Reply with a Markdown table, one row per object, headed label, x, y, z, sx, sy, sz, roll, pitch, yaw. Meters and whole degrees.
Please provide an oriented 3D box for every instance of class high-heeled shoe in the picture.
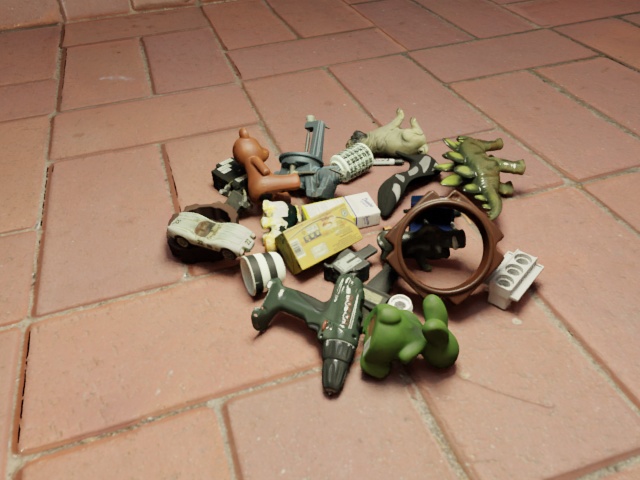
| label | x | y | z | sx | sy | sz | roll | pitch | yaw |
| --- | --- | --- | --- | --- | --- | --- | --- | --- | --- |
| high-heeled shoe | 0.236 | -0.132 | 1.388 | 0.145 | 0.086 | 0.249 | 26 | 59 | -12 |

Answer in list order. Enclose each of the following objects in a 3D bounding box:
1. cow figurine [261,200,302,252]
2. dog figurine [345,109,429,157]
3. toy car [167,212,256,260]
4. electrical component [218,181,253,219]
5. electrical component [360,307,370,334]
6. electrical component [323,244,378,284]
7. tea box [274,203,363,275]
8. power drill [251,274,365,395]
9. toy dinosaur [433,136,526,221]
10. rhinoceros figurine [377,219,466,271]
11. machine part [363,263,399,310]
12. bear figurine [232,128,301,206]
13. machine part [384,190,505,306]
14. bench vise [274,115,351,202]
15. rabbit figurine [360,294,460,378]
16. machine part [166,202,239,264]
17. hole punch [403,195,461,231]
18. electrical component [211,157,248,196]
| label | x | y | z | sx | sy | sz | roll | pitch | yaw |
| --- | --- | --- | --- | --- | --- | --- | --- | --- | --- |
| cow figurine | -0.090 | -0.026 | 1.262 | 0.098 | 0.068 | 0.167 | 0 | 41 | -6 |
| dog figurine | 0.187 | -0.261 | 1.516 | 0.190 | 0.121 | 0.173 | -31 | 42 | -10 |
| toy car | -0.238 | -0.011 | 1.178 | 0.202 | 0.056 | 0.073 | 14 | 46 | 17 |
| electrical component | -0.215 | -0.097 | 1.342 | 0.102 | 0.045 | 0.078 | 39 | 90 | 34 |
| electrical component | 0.073 | 0.162 | 1.057 | 0.063 | 0.021 | 0.094 | -28 | 47 | -27 |
| electrical component | 0.072 | 0.056 | 1.165 | 0.119 | 0.047 | 0.075 | -33 | 48 | -31 |
| tea box | -0.002 | -0.004 | 1.193 | 0.170 | 0.068 | 0.098 | -25 | 87 | -26 |
| power drill | -0.023 | 0.157 | 1.015 | 0.208 | 0.085 | 0.232 | 9 | 58 | 24 |
| toy dinosaur | 0.398 | -0.169 | 1.348 | 0.199 | 0.104 | 0.472 | 3 | 32 | -7 |
| rhinoceros figurine | 0.220 | 0.005 | 1.170 | 0.190 | 0.111 | 0.073 | -1 | 37 | 15 |
| machine part | 0.126 | 0.094 | 1.123 | 0.084 | 0.039 | 0.139 | 16 | 44 | 27 |
| bear figurine | -0.145 | -0.181 | 1.351 | 0.132 | 0.120 | 0.196 | -4 | 57 | -27 |
| machine part | 0.245 | 0.016 | 1.068 | 0.201 | 0.087 | 0.201 | -45 | 82 | 4 |
| bench vise | -0.018 | -0.213 | 1.389 | 0.224 | 0.128 | 0.240 | -5 | 72 | 40 |
| rabbit figurine | 0.173 | 0.168 | 0.960 | 0.170 | 0.159 | 0.121 | 15 | 39 | -6 |
| machine part | -0.273 | -0.017 | 1.267 | 0.179 | 0.056 | 0.179 | -1 | 43 | 1 |
| hole punch | 0.268 | -0.073 | 1.280 | 0.142 | 0.092 | 0.116 | 2 | 36 | 11 |
| electrical component | -0.223 | -0.170 | 1.447 | 0.115 | 0.058 | 0.134 | -29 | 46 | -31 |
